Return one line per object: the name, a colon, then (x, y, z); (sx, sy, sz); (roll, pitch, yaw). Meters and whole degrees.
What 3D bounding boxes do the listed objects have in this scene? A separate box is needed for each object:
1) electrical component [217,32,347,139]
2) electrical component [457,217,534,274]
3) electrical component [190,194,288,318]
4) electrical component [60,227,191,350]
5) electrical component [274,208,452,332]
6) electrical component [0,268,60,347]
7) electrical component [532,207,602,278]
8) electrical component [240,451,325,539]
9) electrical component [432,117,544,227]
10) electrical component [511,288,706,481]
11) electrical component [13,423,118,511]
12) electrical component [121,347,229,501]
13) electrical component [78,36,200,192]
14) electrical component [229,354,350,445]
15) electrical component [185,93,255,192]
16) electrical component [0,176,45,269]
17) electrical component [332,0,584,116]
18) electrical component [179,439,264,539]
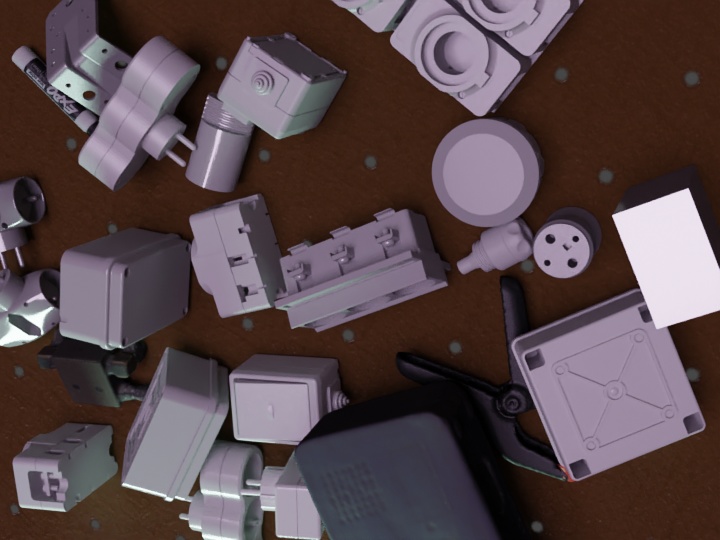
electrical component: (-0.063, -0.139, 0.825); (0.062, 0.096, 0.061); (35, 113, 8)
electrical component: (0.103, -0.015, 0.833); (0.061, 0.035, 0.035); (-29, 93, 26)
electrical component: (-0.103, -0.011, 0.898); (0.056, 0.050, 0.089); (-13, 100, 22)
electrical component: (-0.194, 0.014, 0.903); (0.057, 0.113, 0.078); (12, 107, 19)
electrical component: (0.000, 0.000, 0.856); (0.121, 0.079, 0.063); (-21, 74, 23)
electrical component: (-0.314, 0.025, 0.974); (0.077, 0.043, 0.079); (-30, 129, 24)
electrical component: (0.155, -0.020, 0.802); (0.045, 0.055, 0.045); (5, 106, 18)
electrical component: (-0.062, 0.186, 0.912); (0.076, 0.083, 0.047); (2, 104, 9)
electrical component: (0.098, -0.076, 0.810); (0.080, 0.051, 0.080); (5, 106, 18)
electrical component: (0.184, 0.084, 0.802); (0.109, 0.056, 0.108); (-23, 96, 3)
electrical component: (-0.273, 0.179, 0.987); (0.056, 0.089, 0.050); (0, 104, 19)
electrical component: (-0.160, 0.135, 0.936); (0.057, 0.078, 0.113); (20, 113, -17)
electrical component: (-0.166, -0.114, 0.870); (0.074, 0.052, 0.138); (39, 123, -2)
electrical component: (-0.058, 0.111, 0.908); (0.096, 0.061, 0.061); (2, 105, 19)
electrical component: (-0.111, -0.109, 0.879); (0.043, 0.043, 0.081); (24, 111, 12)
electrical component: (-0.324, -0.038, 0.972); (0.077, 0.044, 0.079); (-10, 101, 22)
electrical component: (0.054, -0.211, 0.784); (0.186, 0.060, 0.105); (41, 113, 5)
electrical component: (-0.130, 0.218, 0.967); (0.074, 0.052, 0.138); (6, 106, 18)
